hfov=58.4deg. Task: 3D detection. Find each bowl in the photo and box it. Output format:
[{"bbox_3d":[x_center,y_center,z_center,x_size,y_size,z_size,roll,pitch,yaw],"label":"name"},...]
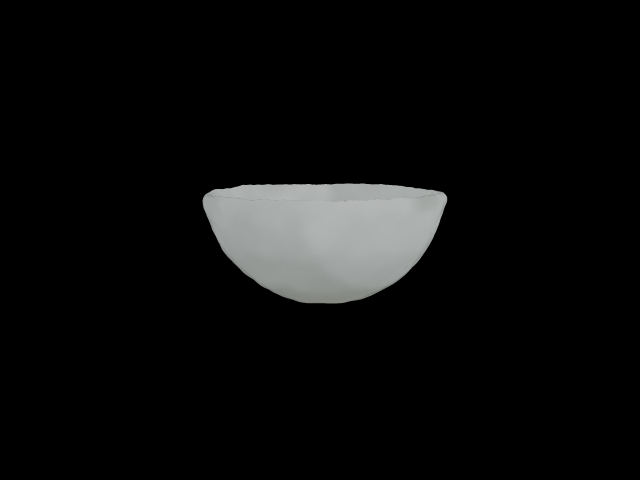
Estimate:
[{"bbox_3d":[0.004,0.001,0.400,0.167,0.075,0.167,0,9,0],"label":"bowl"}]
